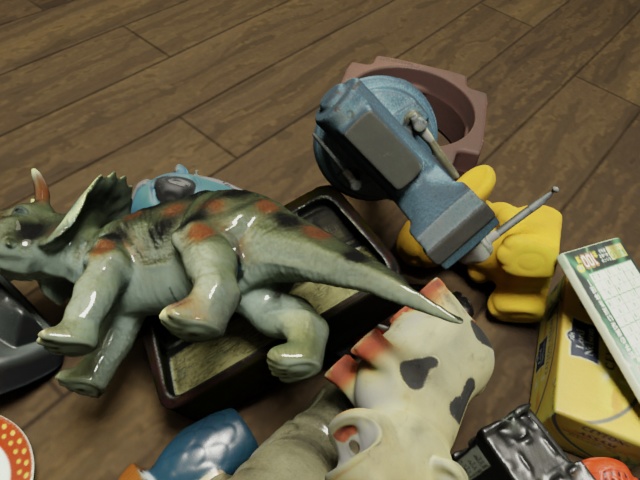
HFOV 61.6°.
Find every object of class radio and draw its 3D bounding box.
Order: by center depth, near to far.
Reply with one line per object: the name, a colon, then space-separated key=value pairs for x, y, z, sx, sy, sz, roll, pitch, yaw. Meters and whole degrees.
radio: x=-0.047 y=0.055 z=0.500 sx=0.230 sy=0.073 sz=0.131 roll=-29 pitch=56 yaw=-4

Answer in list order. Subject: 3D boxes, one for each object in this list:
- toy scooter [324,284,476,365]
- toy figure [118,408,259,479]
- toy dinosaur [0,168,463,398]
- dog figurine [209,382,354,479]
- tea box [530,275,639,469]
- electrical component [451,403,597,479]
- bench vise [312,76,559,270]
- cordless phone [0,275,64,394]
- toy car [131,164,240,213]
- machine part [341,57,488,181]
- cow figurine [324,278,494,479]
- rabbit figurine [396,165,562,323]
toy scooter: x=0.081 y=0.074 z=0.548 sx=0.184 sy=0.075 sz=0.135 roll=11 pitch=51 yaw=8
toy figure: x=-0.124 y=0.196 z=0.431 sx=0.154 sy=0.064 sz=0.057 roll=-29 pitch=91 yaw=-24
toy dinosaur: x=-0.103 y=0.014 z=0.433 sx=0.405 sy=0.131 sz=0.192 roll=-4 pitch=53 yaw=10
dog figurine: x=-0.011 y=0.168 z=0.402 sx=0.121 sy=0.172 sz=0.190 roll=34 pitch=61 yaw=6
tea box: x=0.272 y=0.124 z=0.532 sx=0.098 sy=0.068 sz=0.170 roll=19 pitch=52 yaw=7
electrical component: x=0.168 y=0.209 z=0.419 sx=0.058 sy=0.114 sz=0.134 roll=-23 pitch=61 yaw=-19
bench vise: x=0.081 y=-0.078 z=0.532 sx=0.223 sy=0.129 sz=0.241 roll=30 pitch=17 yaw=-19
cordless phone: x=-0.344 y=0.110 z=0.476 sx=0.147 sy=0.088 sz=0.184 roll=37 pitch=67 yaw=20
toy car: x=-0.120 y=-0.025 z=0.588 sx=0.162 sy=0.109 sz=0.103 roll=12 pitch=33 yaw=-8
machine part: x=0.114 y=-0.151 z=0.727 sx=0.202 sy=0.087 sz=0.201 roll=14 pitch=50 yaw=6
cow figurine: x=0.071 y=0.123 z=0.399 sx=0.127 sy=0.085 sz=0.195 roll=45 pitch=41 yaw=13
rabbit figurine: x=0.175 y=-0.007 z=0.602 sx=0.173 sy=0.121 sz=0.162 roll=4 pitch=55 yaw=21
